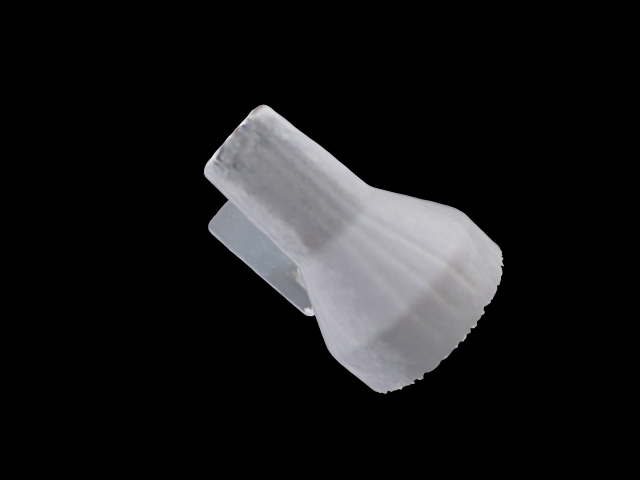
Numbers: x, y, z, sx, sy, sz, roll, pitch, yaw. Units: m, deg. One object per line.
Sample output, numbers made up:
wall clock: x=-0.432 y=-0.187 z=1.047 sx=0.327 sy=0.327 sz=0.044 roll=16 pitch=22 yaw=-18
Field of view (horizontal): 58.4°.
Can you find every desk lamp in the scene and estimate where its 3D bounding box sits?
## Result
desk lamp: x=0.004 y=0.001 z=0.400 sx=0.203 sy=0.213 sz=0.118 roll=38 pitch=81 yaw=8
